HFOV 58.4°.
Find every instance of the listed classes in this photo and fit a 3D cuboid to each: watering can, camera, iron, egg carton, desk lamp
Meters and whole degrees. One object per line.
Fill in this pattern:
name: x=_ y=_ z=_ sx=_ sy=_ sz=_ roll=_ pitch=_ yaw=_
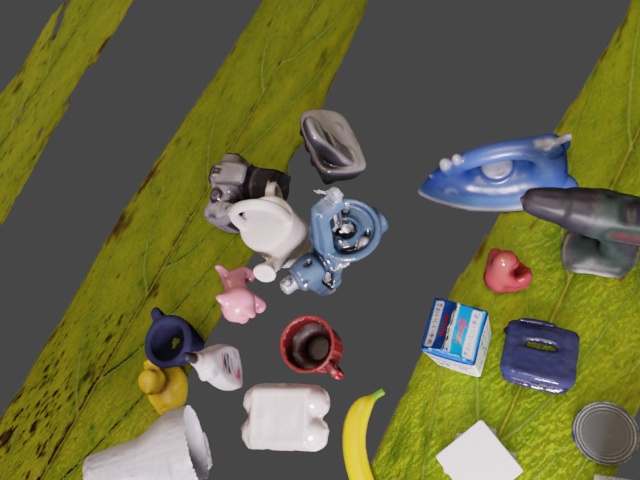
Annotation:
watering can: x=-0.084 y=-0.017 z=0.981 sx=0.101 sy=0.194 sz=0.172 roll=-26 pitch=66 yaw=8
camera: x=-0.136 y=-0.091 z=1.074 sx=0.136 sy=0.101 sz=0.143 roll=7 pitch=75 yaw=20
iron: x=0.279 y=-0.119 z=0.929 sx=0.257 sy=0.142 sz=0.118 roll=-8 pitch=70 yaw=15
egg carton: x=-0.056 y=0.289 z=0.939 sx=0.150 sy=0.069 sz=0.107 roll=-5 pitch=71 yaw=16
desk lamp: x=-0.251 y=0.347 z=0.902 sx=0.203 sy=0.214 sz=0.118 roll=-21 pitch=67 yaw=10

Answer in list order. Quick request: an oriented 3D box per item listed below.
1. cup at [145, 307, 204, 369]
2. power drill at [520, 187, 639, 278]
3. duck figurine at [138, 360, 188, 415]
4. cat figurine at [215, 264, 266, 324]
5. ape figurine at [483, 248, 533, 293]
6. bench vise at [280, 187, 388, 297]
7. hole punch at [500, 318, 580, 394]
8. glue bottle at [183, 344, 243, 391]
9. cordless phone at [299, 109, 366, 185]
cup: x=-0.256 y=0.177 z=1.026 sx=0.091 sy=0.095 sz=0.117 roll=-36 pitch=65 yaw=3
power drill: x=0.403 y=-0.011 z=0.817 sx=0.229 sy=0.209 sz=0.076 roll=7 pitch=75 yaw=20
duck figurine: x=-0.285 y=0.258 z=1.013 sx=0.077 sy=0.086 sz=0.104 roll=-22 pitch=67 yaw=10
cat figurine: x=-0.149 y=0.097 z=1.006 sx=0.067 sy=0.118 sz=0.127 roll=-31 pitch=66 yaw=6
ape figurine: x=0.291 y=0.043 z=0.899 sx=0.076 sy=0.092 sz=0.077 roll=-29 pitch=66 yaw=7
bench vise: x=0.018 y=0.009 z=0.926 sx=0.121 sy=0.220 sz=0.207 roll=27 pitch=82 yaw=24
hole punch: x=0.322 y=0.168 z=0.848 sx=0.108 sy=0.091 sz=0.101 roll=9 pitch=75 yaw=20
glue bottle: x=-0.180 y=0.205 z=0.949 sx=0.037 sy=0.173 sz=0.078 roll=-20 pitch=67 yaw=11
cordless phone: x=0.007 y=-0.191 z=1.015 sx=0.094 sy=0.185 sz=0.147 roll=-27 pitch=66 yaw=8
